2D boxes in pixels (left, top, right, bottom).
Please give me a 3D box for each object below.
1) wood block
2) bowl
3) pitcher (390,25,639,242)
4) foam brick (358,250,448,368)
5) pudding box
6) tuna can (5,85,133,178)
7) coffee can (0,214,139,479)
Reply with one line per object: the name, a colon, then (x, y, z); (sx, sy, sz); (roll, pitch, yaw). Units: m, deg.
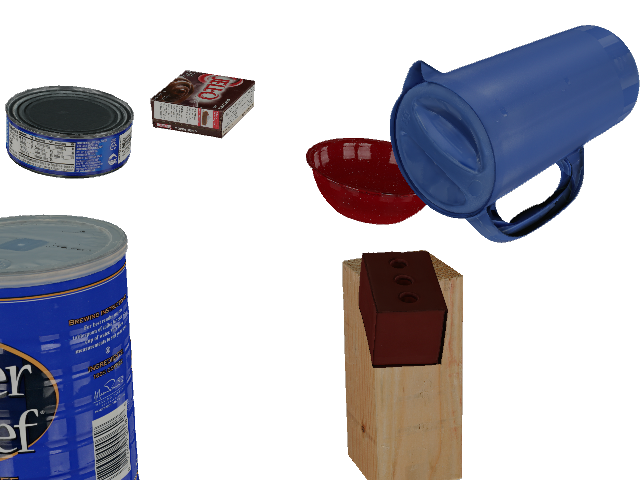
wood block: (0.078, 0.123, 1.021); (0.090, 0.206, 0.091); (-7, 18, -17)
bowl: (0.060, -0.062, 1.205); (0.162, 0.055, 0.162); (7, 26, -4)
pitcher: (0.199, -0.115, 1.030); (0.242, 0.149, 0.145); (-27, 45, -32)
foam brick: (0.059, 0.049, 0.781); (0.053, 0.051, 0.078); (-2, 33, -6)
pudding box: (-0.136, -0.161, 1.248); (0.090, 0.039, 0.113); (10, 31, 13)
tuna can: (-0.173, -0.075, 0.736); (0.086, 0.034, 0.086); (7, 28, -4)
coffee can: (-0.146, 0.067, 0.542); (0.103, 0.140, 0.103); (0, 16, 0)
